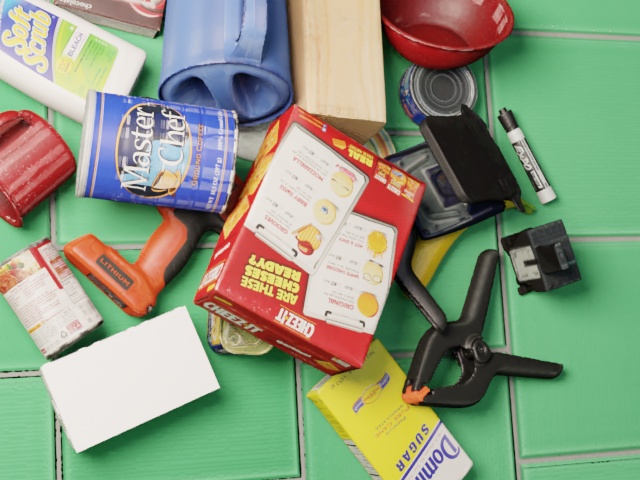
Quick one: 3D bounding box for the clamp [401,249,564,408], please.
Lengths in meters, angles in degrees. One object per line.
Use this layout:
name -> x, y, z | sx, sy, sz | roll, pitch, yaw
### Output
clamp -> 0.173, 0.127, 1.160 | 0.209, 0.036, 0.164 | -39, 95, -34

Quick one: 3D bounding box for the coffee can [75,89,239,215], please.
coffee can -> -0.156, -0.083, 1.016 | 0.140, 0.103, 0.103 | 7, 80, -15

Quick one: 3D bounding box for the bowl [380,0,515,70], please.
bowl -> 0.131, -0.238, 1.184 | 0.162, 0.055, 0.162 | 5, 45, -5

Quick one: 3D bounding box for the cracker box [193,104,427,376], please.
cracker box -> -0.007, 0.001, 1.042 | 0.164, 0.072, 0.213 | 30, 64, -17

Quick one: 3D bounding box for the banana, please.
banana -> 0.157, -0.013, 1.193 | 0.197, 0.037, 0.069 | -34, 90, -19

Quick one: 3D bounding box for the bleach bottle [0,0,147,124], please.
bleach bottle -> -0.306, -0.198, 1.067 | 0.250, 0.068, 0.102 | 25, 76, -10

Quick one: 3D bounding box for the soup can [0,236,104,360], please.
soup can -> -0.265, 0.057, 1.038 | 0.068, 0.069, 0.102 | -35, 93, -19

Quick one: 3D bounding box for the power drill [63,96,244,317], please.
power drill -> -0.169, -0.030, 1.085 | 0.184, 0.057, 0.187 | 45, 72, -7

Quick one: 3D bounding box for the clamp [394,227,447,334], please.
clamp -> 0.075, 0.028, 1.129 | 0.120, 0.039, 0.171 | 4, 78, -6

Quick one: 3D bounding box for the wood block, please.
wood block -> 0.010, -0.207, 1.133 | 0.090, 0.091, 0.206 | 4, 72, -20

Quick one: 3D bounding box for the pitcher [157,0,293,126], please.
pitcher -> -0.091, -0.250, 1.081 | 0.149, 0.144, 0.243 | -11, 67, 24

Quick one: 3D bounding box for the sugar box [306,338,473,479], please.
sugar box -> 0.075, 0.201, 1.132 | 0.093, 0.048, 0.176 | -40, 93, -19

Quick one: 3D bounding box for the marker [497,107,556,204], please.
marker -> 0.239, -0.099, 1.241 | 0.020, 0.020, 0.121 | -28, 91, -19

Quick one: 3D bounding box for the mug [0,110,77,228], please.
mug -> -0.293, -0.080, 1.029 | 0.093, 0.117, 0.081 | 33, 64, 26

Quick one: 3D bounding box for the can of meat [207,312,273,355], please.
can of meat -> -0.081, 0.067, 1.084 | 0.057, 0.084, 0.102 | 4, 80, -17

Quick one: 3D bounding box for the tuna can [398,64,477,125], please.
tuna can -> 0.135, -0.169, 1.212 | 0.086, 0.034, 0.086 | 3, 81, -17

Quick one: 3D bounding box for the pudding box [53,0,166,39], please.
pudding box -> -0.216, -0.269, 1.116 | 0.113, 0.039, 0.090 | 11, 79, -15
